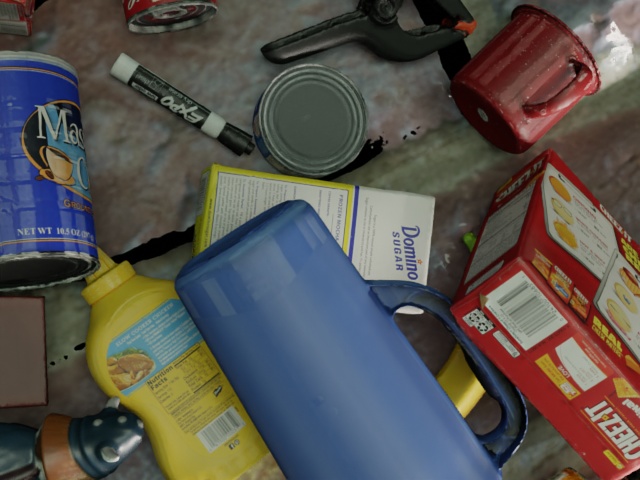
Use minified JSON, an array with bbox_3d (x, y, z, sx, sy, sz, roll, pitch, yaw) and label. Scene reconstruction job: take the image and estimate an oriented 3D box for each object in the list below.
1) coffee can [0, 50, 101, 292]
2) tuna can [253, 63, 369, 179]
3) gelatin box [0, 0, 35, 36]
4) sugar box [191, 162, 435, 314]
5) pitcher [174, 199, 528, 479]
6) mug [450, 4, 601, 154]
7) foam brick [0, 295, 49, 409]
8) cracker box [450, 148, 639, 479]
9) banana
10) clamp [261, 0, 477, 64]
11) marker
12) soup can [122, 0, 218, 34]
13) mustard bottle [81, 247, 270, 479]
[{"bbox_3d":[-0.208,-0.043,0.721,0.102,0.103,0.140,-7,78,-13],"label":"coffee can"},{"bbox_3d":[-0.008,-0.090,0.817,0.086,0.034,0.086,1,86,-13],"label":"tuna can"},{"bbox_3d":[-0.213,-0.190,0.748,0.030,0.089,0.073,6,85,-12],"label":"gelatin box"},{"bbox_3d":[-0.005,0.001,0.806,0.176,0.048,0.093,9,85,-16],"label":"sugar box"},{"bbox_3d":[0.017,0.092,0.726,0.149,0.145,0.243,-39,100,-41],"label":"pitcher"},{"bbox_3d":[0.161,-0.118,0.819,0.081,0.117,0.093,-44,118,-7],"label":"mug"},{"bbox_3d":[-0.218,0.077,0.748,0.051,0.053,0.078,-2,87,-13],"label":"foam brick"},{"bbox_3d":[0.184,0.045,0.768,0.072,0.213,0.164,-40,97,28],"label":"cracker box"},{"bbox_3d":[0.103,0.095,0.831,0.069,0.037,0.197,25,80,7],"label":"banana"},{"bbox_3d":[0.037,-0.173,0.822,0.171,0.039,0.120,18,109,-23],"label":"clamp"},{"bbox_3d":[-0.102,-0.100,0.804,0.121,0.020,0.020,32,80,-9],"label":"marker"},{"bbox_3d":[-0.118,-0.211,0.783,0.068,0.069,0.102,-12,88,-14],"label":"soup can"},{"bbox_3d":[-0.112,0.087,0.768,0.096,0.058,0.191,-37,95,-18],"label":"mustard bottle"}]
